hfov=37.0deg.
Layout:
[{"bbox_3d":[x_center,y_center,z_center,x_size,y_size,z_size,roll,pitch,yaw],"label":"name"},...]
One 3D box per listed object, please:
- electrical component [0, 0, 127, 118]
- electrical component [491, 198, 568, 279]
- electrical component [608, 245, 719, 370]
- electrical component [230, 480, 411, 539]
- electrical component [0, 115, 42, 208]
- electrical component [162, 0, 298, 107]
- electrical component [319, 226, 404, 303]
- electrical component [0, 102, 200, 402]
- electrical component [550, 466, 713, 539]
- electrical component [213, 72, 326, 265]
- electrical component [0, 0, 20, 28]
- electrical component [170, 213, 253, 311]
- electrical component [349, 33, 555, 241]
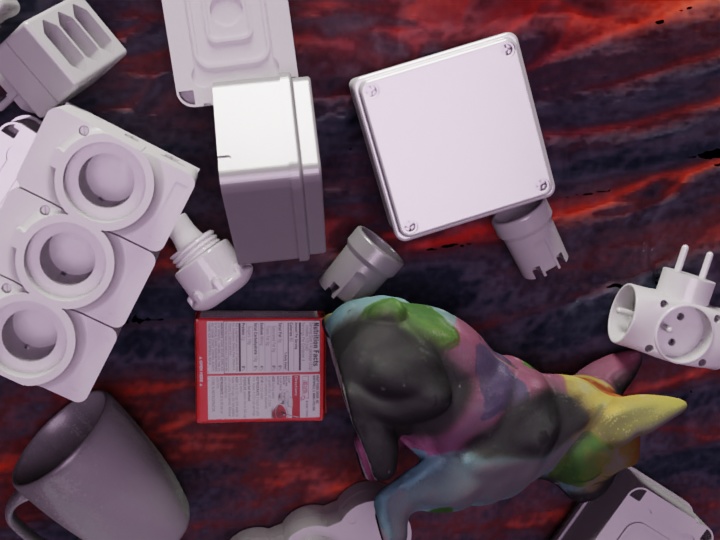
[{"bbox_3d":[-0.197,-0.123,0.667,0.077,0.065,0.047,-31,105,30],"label":"electrical component"},{"bbox_3d":[0.117,-0.022,0.731,0.040,0.040,0.046,-29,109,0],"label":"electrical component"},{"bbox_3d":[0.223,0.023,0.748,0.077,0.044,0.079,15,99,-9],"label":"electrical component"},{"bbox_3d":[-0.030,0.199,0.741,0.138,0.073,0.052,-22,103,-1],"label":"electrical component"},{"bbox_3d":[-0.190,-0.038,0.685,0.113,0.057,0.078,33,96,-11],"label":"electrical component"},{"bbox_3d":[-0.083,-0.161,0.671,0.078,0.057,0.113,-8,102,-4],"label":"electrical component"},{"bbox_3d":[0.000,0.000,0.723,0.040,0.040,0.046,38,101,-12],"label":"electrical component"},{"bbox_3d":[-0.168,-0.010,0.630,0.089,0.061,0.150,27,97,-11],"label":"electrical component"},{"bbox_3d":[0.186,0.204,0.774,0.078,0.057,0.113,33,96,-11],"label":"electrical component"},{"bbox_3d":[-0.054,-0.059,0.659,0.057,0.113,0.078,-6,65,-3],"label":"electrical component"},{"bbox_3d":[-0.238,-0.161,0.600,0.062,0.061,0.096,-30,104,-1],"label":"electrical component"},{"bbox_3d":[-0.104,-0.008,0.708,0.048,0.048,0.062,-35,93,2],"label":"electrical component"},{"bbox_3d":[0.059,-0.087,0.702,0.109,0.056,0.108,-17,102,-3],"label":"electrical component"}]
